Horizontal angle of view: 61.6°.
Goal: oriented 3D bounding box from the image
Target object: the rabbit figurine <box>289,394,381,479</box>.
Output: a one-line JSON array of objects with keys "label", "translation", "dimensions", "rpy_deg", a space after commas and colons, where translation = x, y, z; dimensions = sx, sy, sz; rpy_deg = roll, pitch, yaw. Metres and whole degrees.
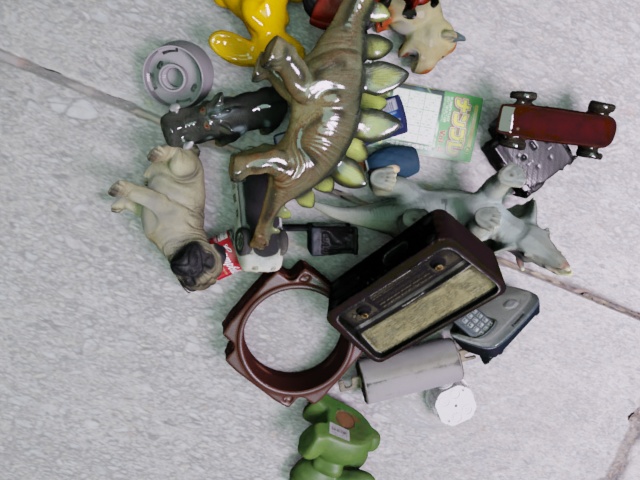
[{"label": "rabbit figurine", "translation": [0.017, 0.365, 0.918], "dimensions": [0.159, 0.121, 0.170], "rpy_deg": [21, 114, -16]}]

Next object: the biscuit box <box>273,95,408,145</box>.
[{"label": "biscuit box", "translation": [0.032, -0.165, 0.833], "dimensions": [0.203, 0.063, 0.059], "rpy_deg": [-17, 100, 2]}]

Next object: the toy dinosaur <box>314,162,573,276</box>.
[{"label": "toy dinosaur", "translation": [0.185, -0.034, 0.844], "dimensions": [0.405, 0.192, 0.131], "rpy_deg": [7, 70, 10]}]

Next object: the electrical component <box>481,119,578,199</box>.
[{"label": "electrical component", "translation": [0.338, -0.153, 0.883], "dimensions": [0.115, 0.058, 0.134], "rpy_deg": [-40, 102, -1]}]

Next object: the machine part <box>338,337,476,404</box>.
[{"label": "machine part", "translation": [0.150, 0.221, 0.911], "dimensions": [0.243, 0.079, 0.079], "rpy_deg": [-14, 101, -5]}]

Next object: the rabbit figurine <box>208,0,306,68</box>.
[{"label": "rabbit figurine", "translation": [-0.082, -0.308, 0.777], "dimensions": [0.162, 0.122, 0.173], "rpy_deg": [-22, 102, 2]}]

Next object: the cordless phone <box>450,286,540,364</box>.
[{"label": "cordless phone", "translation": [0.255, 0.100, 0.904], "dimensions": [0.146, 0.088, 0.184], "rpy_deg": [-37, 67, -24]}]

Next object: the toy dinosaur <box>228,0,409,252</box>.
[{"label": "toy dinosaur", "translation": [0.007, -0.190, 0.711], "dimensions": [0.198, 0.105, 0.470], "rpy_deg": [15, 107, -20]}]

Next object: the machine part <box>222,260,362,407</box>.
[{"label": "machine part", "translation": [-0.041, 0.150, 0.873], "dimensions": [0.201, 0.087, 0.201], "rpy_deg": [41, 92, -13]}]

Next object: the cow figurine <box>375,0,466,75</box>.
[{"label": "cow figurine", "translation": [0.148, -0.351, 0.818], "dimensions": [0.127, 0.085, 0.194], "rpy_deg": [-7, 99, 1]}]

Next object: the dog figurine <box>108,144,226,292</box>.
[{"label": "dog figurine", "translation": [-0.190, -0.038, 0.795], "dimensions": [0.190, 0.121, 0.172], "rpy_deg": [43, 77, -4]}]

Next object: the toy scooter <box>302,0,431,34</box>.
[{"label": "toy scooter", "translation": [0.074, -0.344, 0.742], "dimensions": [0.135, 0.075, 0.184], "rpy_deg": [43, 91, 0]}]

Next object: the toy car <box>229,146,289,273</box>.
[{"label": "toy car", "translation": [-0.096, -0.049, 0.821], "dimensions": [0.073, 0.056, 0.201], "rpy_deg": [0, 73, -25]}]

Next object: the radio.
[{"label": "radio", "translation": [0.125, 0.068, 0.755], "dimensions": [0.229, 0.073, 0.131], "rpy_deg": [-38, 116, 25]}]

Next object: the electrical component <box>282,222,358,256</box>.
[{"label": "electrical component", "translation": [-0.002, -0.003, 0.858], "dimensions": [0.119, 0.075, 0.047], "rpy_deg": [-3, 98, -10]}]

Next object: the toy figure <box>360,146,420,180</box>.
[{"label": "toy figure", "translation": [0.079, -0.115, 0.854], "dimensions": [0.155, 0.064, 0.057], "rpy_deg": [-10, 90, -2]}]

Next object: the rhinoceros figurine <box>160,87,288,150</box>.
[{"label": "rhinoceros figurine", "translation": [-0.136, -0.176, 0.785], "dimensions": [0.190, 0.112, 0.073], "rpy_deg": [-19, 103, -22]}]

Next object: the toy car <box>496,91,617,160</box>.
[{"label": "toy car", "translation": [0.361, -0.176, 0.825], "dimensions": [0.202, 0.053, 0.089], "rpy_deg": [3, 108, -11]}]
